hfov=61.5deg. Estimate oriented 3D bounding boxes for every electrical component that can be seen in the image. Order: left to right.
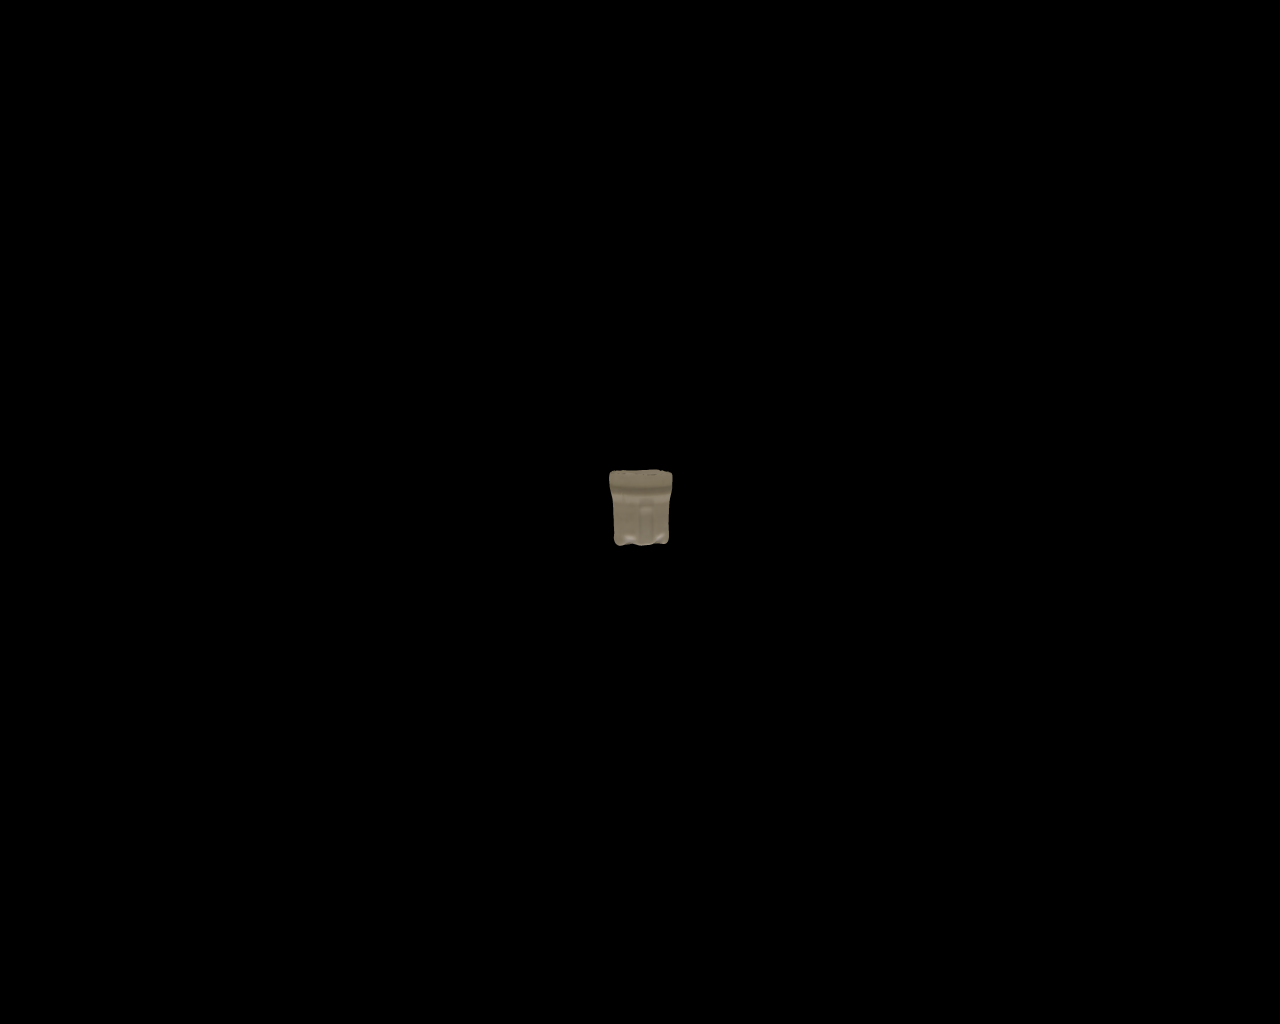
[{"bbox_3d":[0.001,-0.003,0.650,0.040,0.046,0.040,0,7,0],"label":"electrical component"}]
